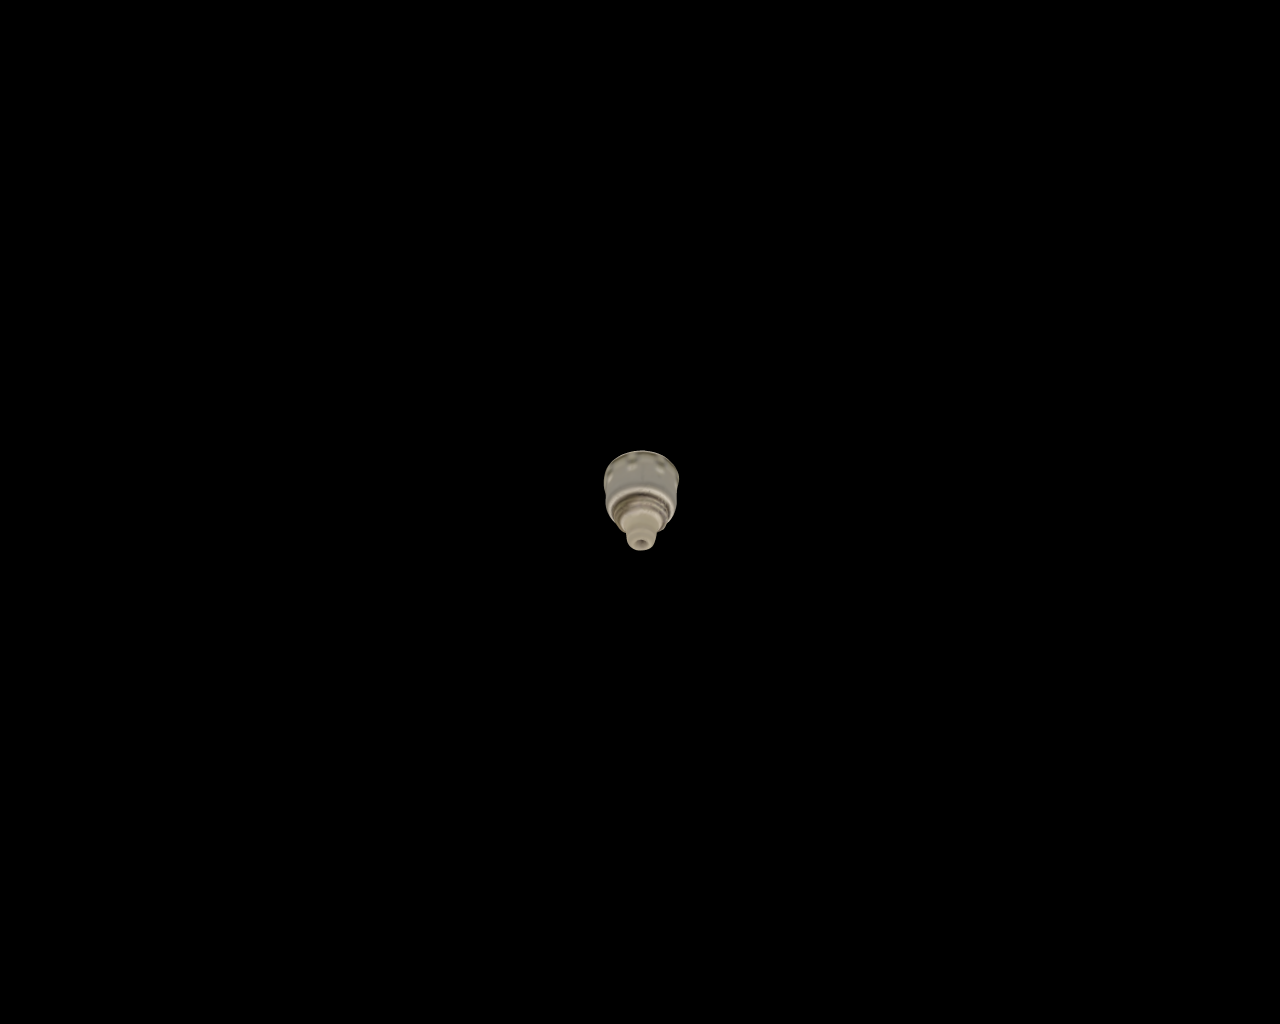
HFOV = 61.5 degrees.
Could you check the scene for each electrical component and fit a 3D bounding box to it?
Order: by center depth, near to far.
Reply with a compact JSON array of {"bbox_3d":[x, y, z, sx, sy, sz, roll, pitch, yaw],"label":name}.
[{"bbox_3d":[0.001,-0.003,0.650,0.048,0.062,0.048,0,-43,0],"label":"electrical component"}]
